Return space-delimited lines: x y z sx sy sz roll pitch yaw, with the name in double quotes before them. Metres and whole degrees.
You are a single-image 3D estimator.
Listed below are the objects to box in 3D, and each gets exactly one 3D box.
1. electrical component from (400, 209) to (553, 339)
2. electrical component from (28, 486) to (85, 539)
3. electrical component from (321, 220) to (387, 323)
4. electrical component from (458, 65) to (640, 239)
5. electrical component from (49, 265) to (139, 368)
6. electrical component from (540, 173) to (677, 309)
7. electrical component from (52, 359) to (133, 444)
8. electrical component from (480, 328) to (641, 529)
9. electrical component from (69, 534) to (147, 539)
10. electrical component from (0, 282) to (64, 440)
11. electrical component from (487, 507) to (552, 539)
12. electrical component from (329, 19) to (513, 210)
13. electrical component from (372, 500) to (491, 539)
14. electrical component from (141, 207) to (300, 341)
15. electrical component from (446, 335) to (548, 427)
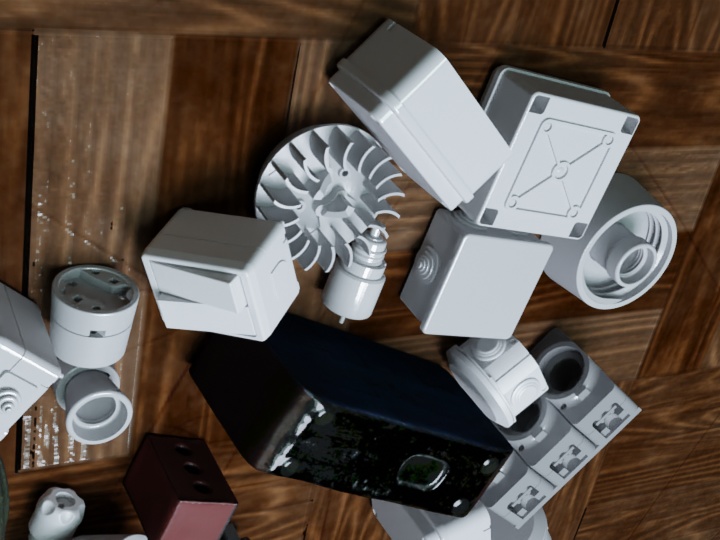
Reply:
"electrical component" 0.088 0.003 0.837 0.100 0.048 0.099 6 118 -33
"electrical component" -0.230 0.192 0.798 0.035 0.035 0.061 13 117 -36
"electrical component" 0.000 0.000 0.791 0.040 0.040 0.078 5 118 -32
"electrical component" 0.134 -0.085 0.797 0.109 0.056 0.108 6 118 -33
"electrical component" -0.176 0.031 0.704 0.055 0.055 0.047 -2 126 -29
"electrical component" 0.209 -0.018 0.884 0.108 0.060 0.108 -15 127 -21
"electrical component" -0.184 0.085 0.734 0.045 0.055 0.045 -15 128 -20
"electrical component" 0.153 0.135 0.939 0.150 0.089 0.062 -45 132 5
"electrical component" -0.172 0.243 0.777 0.060 0.108 0.108 -13 136 21
"electrical component" -0.231 0.053 0.658 0.062 0.096 0.061 -45 131 5
"electrical component" 0.141 0.251 1.021 0.080 0.080 0.051 -34 137 -5
"electrical component" 0.041 -0.102 0.718 0.057 0.078 0.113 -44 132 0
"electrical component" 0.058 0.208 0.920 0.057 0.113 0.078 -21 129 -19
"electrical component" -0.098 0.004 0.705 0.061 0.096 0.061 -58 148 -43
"electrical component" 0.113 0.086 0.890 0.051 0.080 0.080 -38 132 -8
